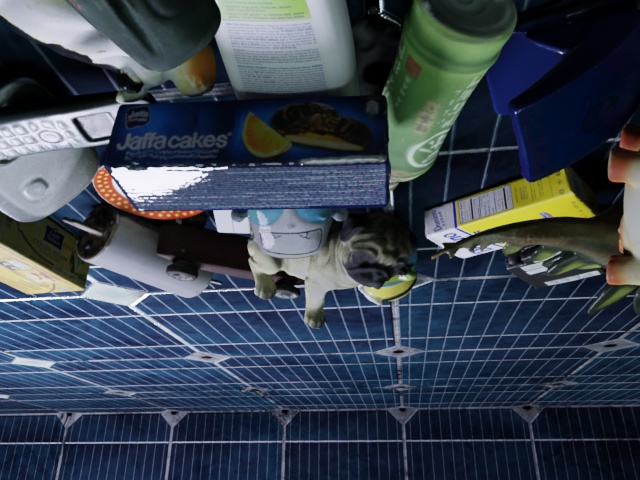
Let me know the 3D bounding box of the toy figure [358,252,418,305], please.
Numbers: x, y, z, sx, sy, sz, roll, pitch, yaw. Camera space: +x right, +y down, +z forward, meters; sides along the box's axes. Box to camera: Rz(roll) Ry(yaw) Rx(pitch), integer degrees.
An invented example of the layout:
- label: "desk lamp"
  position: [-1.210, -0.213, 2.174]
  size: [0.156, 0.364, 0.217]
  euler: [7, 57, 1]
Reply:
- label: "toy figure"
  position: [0.094, 0.034, 0.732]
  size: [0.089, 0.082, 0.180]
  euler: [1, 152, 1]

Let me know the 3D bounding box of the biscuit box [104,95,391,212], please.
- label: "biscuit box"
  position: [-0.050, -0.062, 0.397]
  size: [0.203, 0.059, 0.062]
  euler: [0, 151, 6]

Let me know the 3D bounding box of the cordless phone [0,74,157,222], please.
- label: "cordless phone"
  position: [-0.219, -0.086, 0.483]
  size: [0.184, 0.089, 0.146]
  euler: [-6, 154, 3]

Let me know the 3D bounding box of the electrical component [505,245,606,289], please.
- label: "electrical component"
  position: [0.311, 0.012, 0.709]
  size: [0.115, 0.058, 0.134]
  euler: [-21, 147, 34]

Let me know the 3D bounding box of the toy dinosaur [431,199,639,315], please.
- label: "toy dinosaur"
  position: [0.350, 0.000, 0.564]
  size: [0.471, 0.105, 0.198]
  euler: [8, 136, -19]

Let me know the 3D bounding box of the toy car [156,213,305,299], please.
- label: "toy car"
  position: [-0.107, 0.021, 0.694]
  size: [0.202, 0.089, 0.053]
  euler: [11, 160, -20]

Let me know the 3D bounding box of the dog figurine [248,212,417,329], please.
- label: "dog figurine"
  position: [0.002, -0.003, 0.608]
  size: [0.172, 0.121, 0.190]
  euler: [30, 146, -5]

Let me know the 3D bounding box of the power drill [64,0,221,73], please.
- label: "power drill"
  position: [-0.089, -0.181, 0.208]
  size: [0.207, 0.086, 0.231]
  euler: [-6, 136, 32]

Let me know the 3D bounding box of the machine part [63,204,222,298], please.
- label: "machine part"
  position: [-0.224, 0.019, 0.708]
  size: [0.079, 0.079, 0.243]
  euler: [-15, 152, 30]

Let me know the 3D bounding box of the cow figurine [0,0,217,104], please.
- label: "cow figurine"
  position: [-0.154, -0.146, 0.366]
  size: [0.098, 0.068, 0.167]
  euler: [-10, 150, 33]

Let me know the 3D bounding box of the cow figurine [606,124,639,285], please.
- label: "cow figurine"
  position: [0.283, -0.050, 0.388]
  size: [0.127, 0.085, 0.194]
  euler: [8, 125, 34]

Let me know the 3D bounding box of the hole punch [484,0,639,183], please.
- label: "hole punch"
  position: [0.191, -0.114, 0.410]
  size: [0.116, 0.092, 0.142]
  euler: [-14, 148, 21]

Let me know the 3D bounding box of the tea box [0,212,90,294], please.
- label: "tea box"
  position: [-0.392, 0.012, 0.704]
  size: [0.098, 0.068, 0.169]
  euler: [-3, 156, 10]

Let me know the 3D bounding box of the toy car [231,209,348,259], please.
- label: "toy car"
  position: [-0.031, -0.033, 0.518]
  size: [0.109, 0.102, 0.162]
  euler: [0, -176, -3]
